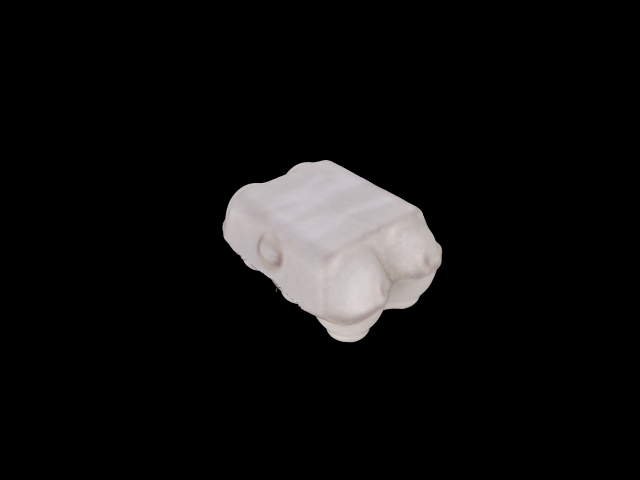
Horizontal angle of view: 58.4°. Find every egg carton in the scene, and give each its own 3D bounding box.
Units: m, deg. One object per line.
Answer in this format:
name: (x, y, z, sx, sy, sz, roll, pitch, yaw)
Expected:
egg carton: (0.004, 0.001, 0.400, 0.107, 0.069, 0.149, -27, 44, -33)
